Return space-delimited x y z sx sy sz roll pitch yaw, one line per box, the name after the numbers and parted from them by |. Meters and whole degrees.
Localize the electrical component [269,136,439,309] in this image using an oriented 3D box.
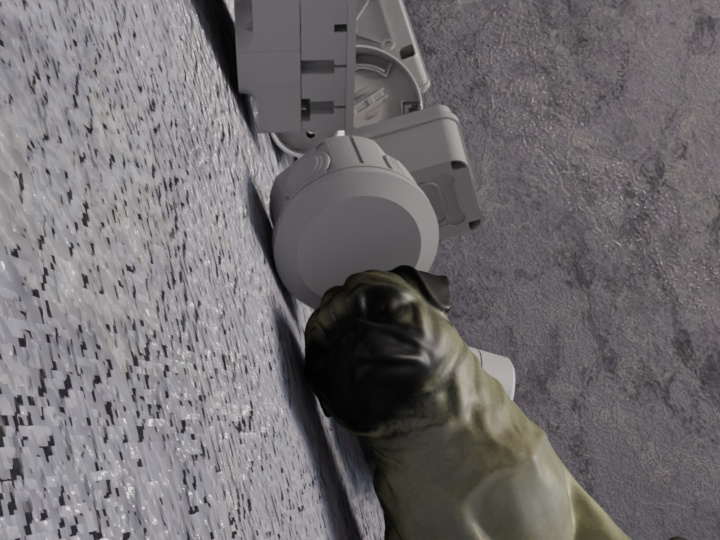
-0.005 -0.022 0.529 0.051 0.080 0.080 -110 179 -55 | electrical component

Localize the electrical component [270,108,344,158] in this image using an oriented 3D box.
-0.038 -0.114 0.674 0.077 0.044 0.079 -89 160 -75 | electrical component

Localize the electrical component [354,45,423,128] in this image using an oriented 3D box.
0.000 -0.127 0.856 0.064 0.099 0.099 155 -82 -89 | electrical component

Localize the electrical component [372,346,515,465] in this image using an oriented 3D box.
0.026 0.075 0.594 0.138 0.074 0.052 124 -19 -65 | electrical component

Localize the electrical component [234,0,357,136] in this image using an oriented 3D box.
-0.036 -0.174 0.550 0.186 0.060 0.105 92 -7 -45 | electrical component

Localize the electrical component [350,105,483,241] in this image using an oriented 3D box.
0.022 -0.059 0.746 0.078 0.113 0.057 66 11 -50 | electrical component

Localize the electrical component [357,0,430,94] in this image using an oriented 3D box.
-0.004 -0.200 0.977 0.056 0.109 0.108 59 15 -60 | electrical component
